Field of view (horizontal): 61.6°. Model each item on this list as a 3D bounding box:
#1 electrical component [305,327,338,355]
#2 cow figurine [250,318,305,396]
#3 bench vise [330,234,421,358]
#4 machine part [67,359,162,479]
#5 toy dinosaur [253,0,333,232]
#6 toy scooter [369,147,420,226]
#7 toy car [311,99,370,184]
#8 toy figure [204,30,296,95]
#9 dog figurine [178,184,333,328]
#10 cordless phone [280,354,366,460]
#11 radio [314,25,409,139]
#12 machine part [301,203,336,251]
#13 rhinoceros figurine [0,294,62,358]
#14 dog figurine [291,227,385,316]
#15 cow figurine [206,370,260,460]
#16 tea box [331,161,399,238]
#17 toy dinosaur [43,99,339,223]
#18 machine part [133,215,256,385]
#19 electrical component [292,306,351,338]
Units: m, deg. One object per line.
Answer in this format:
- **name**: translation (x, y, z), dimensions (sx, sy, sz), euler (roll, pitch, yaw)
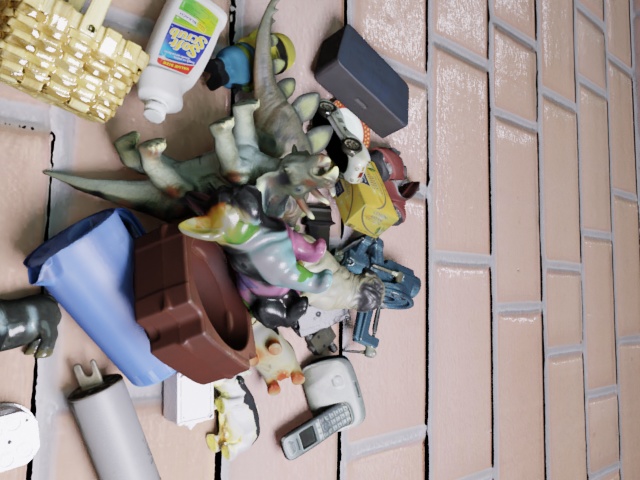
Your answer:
- **electrical component**: translation (0.000, 0.195, 1.060), dimensions (0.063, 0.021, 0.094), euler (-45, 116, -34)
- **cow figurine**: translation (-0.103, 0.161, 0.919), dimensions (0.085, 0.127, 0.194), euler (-30, 127, 0)
- **bench vise**: translation (0.105, 0.114, 1.098), dimensions (0.223, 0.129, 0.240), euler (29, 64, -33)
- **machine part**: translation (-0.290, 0.282, 0.763), dimensions (0.079, 0.079, 0.243), euler (-24, 101, -40)
- **toy dinosaur**: translation (-0.074, -0.173, 0.939), dimensions (0.198, 0.105, 0.470), euler (-29, 123, -39)
- **toy scooter**: translation (0.170, -0.132, 1.202), dimensions (0.135, 0.075, 0.183), euler (-33, 110, -38)
- **toy car**: translation (0.033, -0.191, 1.027), dimensions (0.056, 0.073, 0.202), euler (-7, 51, -26)
- **toy figure**: translation (-0.120, -0.313, 0.952), dimensions (0.180, 0.089, 0.082), euler (-37, 143, -41)
- **dog figurine**: translation (-0.103, 0.019, 0.749), dimensions (0.219, 0.191, 0.108), euler (27, 34, -23)
- **cordless phone**: translation (-0.011, 0.308, 1.003), dimensions (0.184, 0.089, 0.146), euler (-23, 102, -36)
- **radio**: translation (0.096, -0.334, 1.141), dimensions (0.229, 0.073, 0.131), euler (34, 52, -36)
- **machine part**: translation (-0.002, -0.003, 1.066), dimensions (0.084, 0.039, 0.138), euler (7, 80, -46)
- **rhinoceros figurine**: translation (-0.422, 0.104, 0.666), dimensions (0.190, 0.073, 0.112), euler (5, 85, -41)
- **dog figurine**: translation (0.018, 0.051, 0.938), dimensions (0.190, 0.121, 0.172), euler (-8, 95, -30)
- **cow figurine**: translation (-0.143, 0.267, 0.899), dimensions (0.098, 0.068, 0.167), euler (-11, 97, -47)
- **tea box**: translation (0.080, -0.096, 1.071), dimensions (0.098, 0.068, 0.170), euler (20, 40, -40)
- **toy dinosaur**: translation (-0.174, -0.083, 0.799), dimensions (0.131, 0.405, 0.192), euler (-91, 166, -63)
- **machine part**: translation (-0.173, 0.085, 0.750), dimensions (0.201, 0.087, 0.201), euler (61, 12, -53)
- **electrical component**: translation (-0.020, 0.113, 1.000), dimensions (0.134, 0.058, 0.114), euler (-18, 96, -15)
